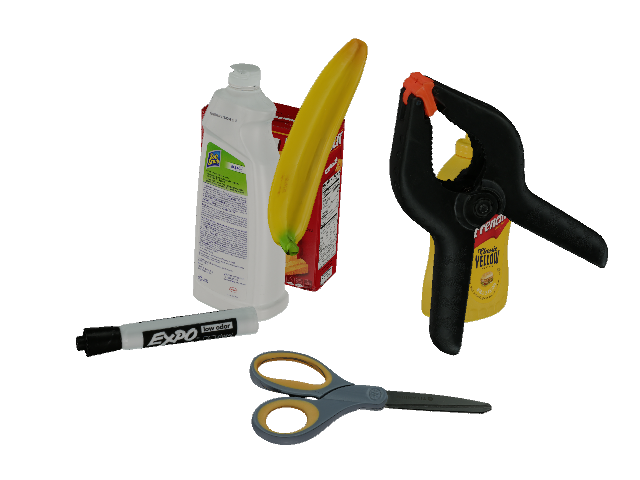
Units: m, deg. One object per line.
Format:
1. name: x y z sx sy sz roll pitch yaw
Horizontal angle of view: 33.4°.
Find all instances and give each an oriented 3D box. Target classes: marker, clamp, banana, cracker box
1. marker: -0.101 0.060 0.710 0.121 0.020 0.020 -6 2 -19
2. clamp: 0.084 -0.014 0.625 0.120 0.171 0.039 -41 21 -3
3. banana: -0.005 -0.071 0.877 0.037 0.197 0.070 27 -20 -30
4. cracker box: -0.062 -0.057 1.304 0.164 0.214 0.072 15 32 21

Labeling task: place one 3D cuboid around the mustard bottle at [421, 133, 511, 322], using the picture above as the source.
1. mustard bottle: 0.145 -0.021 1.025 0.096 0.192 0.058 -11 20 -37

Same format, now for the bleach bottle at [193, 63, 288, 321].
1. bleach bottle: -0.076 -0.050 1.077 0.103 0.251 0.068 17 25 26

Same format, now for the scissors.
1. scissors: 0.032 0.142 0.872 0.202 0.096 0.016 16 -41 11
